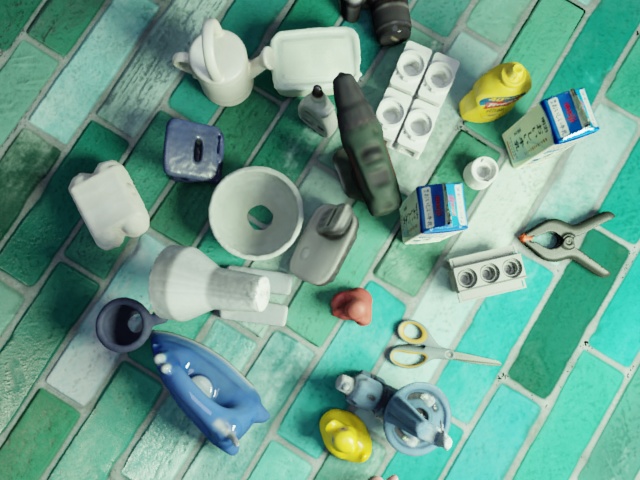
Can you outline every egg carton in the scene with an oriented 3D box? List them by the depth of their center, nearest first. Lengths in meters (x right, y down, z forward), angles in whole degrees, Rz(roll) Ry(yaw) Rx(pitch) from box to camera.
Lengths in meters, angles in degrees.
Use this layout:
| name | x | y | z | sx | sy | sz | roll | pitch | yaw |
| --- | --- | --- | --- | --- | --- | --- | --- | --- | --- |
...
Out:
| name | x | y | z | sx | sy | sz | roll | pitch | yaw |
| --- | --- | --- | --- | --- | --- | --- | --- | --- | --- |
| egg carton | -0.375 | -0.064 | 1.025 | 0.107 | 0.069 | 0.150 | -30 | 85 | -4 |

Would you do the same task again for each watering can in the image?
| name | x | y | z | sx | sy | sz | roll | pitch | yaw |
| --- | --- | --- | --- | --- | --- | --- | --- | --- | --- |
| watering can | -0.167 | -0.314 | 0.991 | 0.173 | 0.194 | 0.101 | -20 | 84 | -3 |

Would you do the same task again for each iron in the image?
| name | x | y | z | sx | sy | sz | roll | pitch | yaw |
| --- | --- | --- | --- | --- | --- | --- | --- | --- | --- |
| iron | -0.209 | 0.248 | 0.958 | 0.258 | 0.141 | 0.119 | 43 | 85 | 4 |

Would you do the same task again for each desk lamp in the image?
| name | x | y | z | sx | sy | sz | roll | pitch | yaw |
| --- | --- | --- | --- | --- | --- | --- | --- | --- | --- |
| desk lamp | -0.154 | 0.080 | 0.941 | 0.203 | 0.213 | 0.118 | 7 | 84 | 0 |

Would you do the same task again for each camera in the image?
| name | x | y | z | sx | sy | sz | roll | pitch | yaw |
| --- | --- | --- | --- | --- | --- | --- | --- | --- | --- |
| camera | 0.112 | -0.436 | 1.055 | 0.143 | 0.101 | 0.137 | -9 | 84 | -2 |

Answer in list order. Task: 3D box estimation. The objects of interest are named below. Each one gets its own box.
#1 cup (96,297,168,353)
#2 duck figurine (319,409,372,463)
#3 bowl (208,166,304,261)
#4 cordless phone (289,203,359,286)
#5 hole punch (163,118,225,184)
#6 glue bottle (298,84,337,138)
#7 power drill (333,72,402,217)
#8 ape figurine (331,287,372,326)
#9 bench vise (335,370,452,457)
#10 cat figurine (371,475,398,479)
| name | x | y | z | sx | sy | sz | roll | pitch | yaw |
| --- | --- | --- | --- | --- | --- | --- | --- | --- | --- |
| cup | -0.314 | 0.143 | 0.991 | 0.118 | 0.095 | 0.092 | -11 | 84 | -2 |
| duck figurine | 0.045 | 0.342 | 0.980 | 0.104 | 0.086 | 0.077 | 44 | 85 | 4 |
| bowl | -0.111 | -0.044 | 1.024 | 0.167 | 0.074 | 0.167 | 0 | 84 | -1 |
| cordless phone | 0.009 | 0.003 | 0.965 | 0.094 | 0.185 | 0.148 | 24 | 84 | 2 |
| hole punch | -0.223 | -0.159 | 1.026 | 0.101 | 0.091 | 0.109 | 3 | 84 | 0 |
| glue bottle | -0.003 | -0.233 | 0.996 | 0.078 | 0.173 | 0.037 | 39 | 85 | 4 |
| power drill | 0.069 | -0.145 | 0.970 | 0.075 | 0.208 | 0.230 | -21 | 85 | -3 |
| ape figurine | 0.061 | 0.118 | 1.001 | 0.076 | 0.092 | 0.078 | -39 | 86 | -4 |
| bench vise | 0.123 | 0.287 | 0.920 | 0.207 | 0.219 | 0.121 | 7 | 84 | 0 |
| cat figurine | 0.101 | 0.451 | 0.954 | 0.067 | 0.117 | 0.128 | 38 | 85 | 3 |
